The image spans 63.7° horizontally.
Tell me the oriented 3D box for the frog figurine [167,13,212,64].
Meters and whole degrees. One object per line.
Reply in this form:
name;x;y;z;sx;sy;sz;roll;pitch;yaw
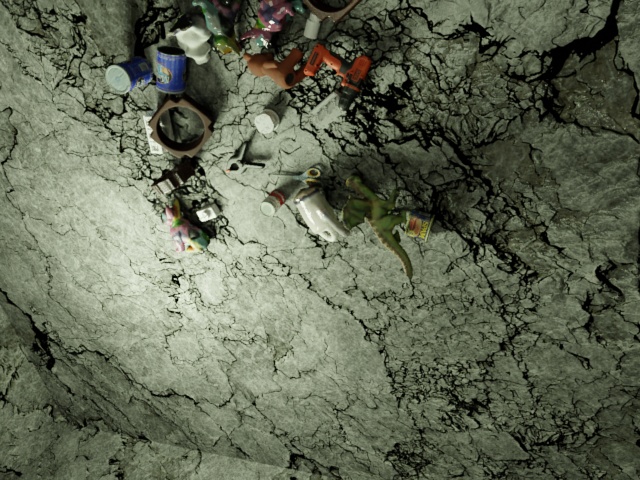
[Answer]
frog figurine;-0.421;-0.686;1.754;0.136;0.125;0.157;-21;147;22

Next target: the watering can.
watering can;0.006;-0.092;1.831;0.223;0.105;0.347;57;167;-8

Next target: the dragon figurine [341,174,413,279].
dragon figurine;0.176;-0.060;1.749;0.243;0.419;0.120;3;148;-25
